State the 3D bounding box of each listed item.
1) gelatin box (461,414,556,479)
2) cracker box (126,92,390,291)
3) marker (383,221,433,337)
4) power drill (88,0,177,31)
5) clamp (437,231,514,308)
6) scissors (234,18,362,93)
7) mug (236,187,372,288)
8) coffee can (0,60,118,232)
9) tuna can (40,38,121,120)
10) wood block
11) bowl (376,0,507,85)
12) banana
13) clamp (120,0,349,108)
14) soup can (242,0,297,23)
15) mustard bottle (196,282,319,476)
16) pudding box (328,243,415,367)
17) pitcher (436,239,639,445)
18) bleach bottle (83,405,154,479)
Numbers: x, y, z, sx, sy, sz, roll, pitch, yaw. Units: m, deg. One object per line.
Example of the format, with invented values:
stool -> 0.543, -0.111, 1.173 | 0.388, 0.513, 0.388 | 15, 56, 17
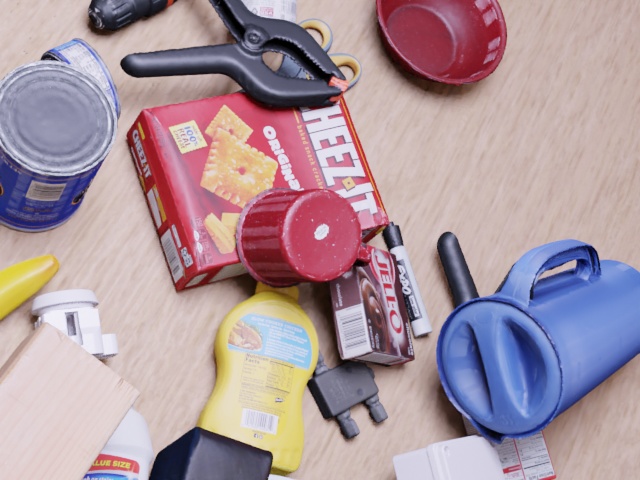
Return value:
gelatin box -> 0.188, 0.205, 1.065 | 0.073, 0.030, 0.089 | -8, 75, -27
cracker box -> -0.058, -0.058, 1.028 | 0.213, 0.072, 0.164 | -14, 78, -28
marker -> 0.088, 0.039, 1.087 | 0.020, 0.020, 0.121 | -10, 76, -26
power drill -> -0.200, -0.313, 1.067 | 0.184, 0.057, 0.187 | -40, 94, -33
clamp -> 0.174, 0.080, 1.100 | 0.120, 0.039, 0.171 | 6, 77, -25
scissors -> -0.049, -0.181, 1.108 | 0.201, 0.016, 0.096 | -11, 75, -27
mug -> -0.006, 0.001, 0.948 | 0.117, 0.082, 0.093 | 24, 78, -26
coffee can -> -0.239, -0.077, 0.915 | 0.102, 0.140, 0.103 | 8, 69, -21
tuna can -> -0.220, -0.139, 0.977 | 0.033, 0.086, 0.086 | -31, 86, -29
wood block -> -0.231, 0.171, 0.758 | 0.090, 0.090, 0.205 | 40, 57, -12
bowl -> 0.124, -0.234, 1.180 | 0.162, 0.055, 0.162 | 8, 69, -21
banana -> -0.295, 0.081, 0.880 | 0.197, 0.070, 0.037 | -54, 140, -34
clamp -> -0.070, -0.193, 1.022 | 0.210, 0.036, 0.164 | 18, 63, -11
soup can -> -0.056, -0.264, 1.089 | 0.068, 0.069, 0.102 | 3, 89, -23
mustard bottle -> -0.051, 0.112, 0.977 | 0.096, 0.058, 0.191 | 16, 66, -13
pudding box -> 0.048, 0.062, 1.026 | 0.089, 0.039, 0.113 | 17, 60, -55
pitcher -> 0.235, 0.084, 1.038 | 0.242, 0.149, 0.145 | -17, 74, -47
bleach bottle -> -0.192, 0.218, 0.846 | 0.102, 0.068, 0.250 | 25, 44, -20
